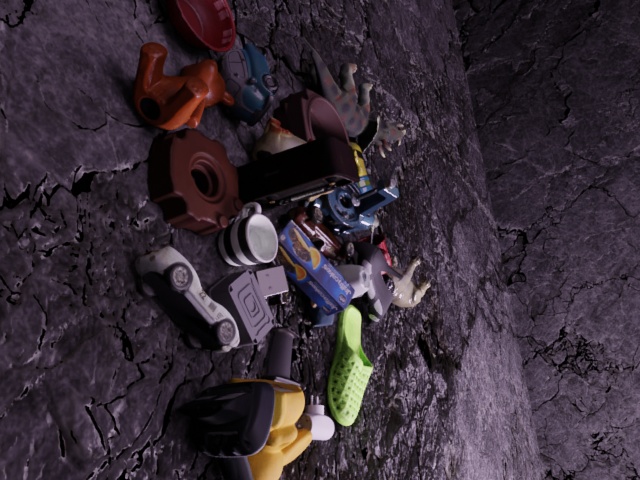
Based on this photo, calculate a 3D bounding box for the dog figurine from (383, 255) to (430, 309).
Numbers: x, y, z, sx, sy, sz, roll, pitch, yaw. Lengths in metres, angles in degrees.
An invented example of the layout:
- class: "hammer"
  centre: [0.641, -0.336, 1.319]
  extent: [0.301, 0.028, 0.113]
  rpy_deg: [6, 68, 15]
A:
- class: "dog figurine"
  centre: [0.192, 0.143, 1.425]
  extent: [0.190, 0.121, 0.172]
  rpy_deg: [-38, 107, -43]

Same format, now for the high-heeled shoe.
- class: "high-heeled shoe"
  centre: [0.107, 0.108, 1.272]
  extent: [0.086, 0.145, 0.248]
  rpy_deg: [-51, 166, -42]

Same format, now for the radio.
- class: "radio"
  centre: [-0.050, -0.114, 0.980]
  extent: [0.131, 0.230, 0.073]
  rpy_deg: [2, 76, -64]

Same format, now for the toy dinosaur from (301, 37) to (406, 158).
- class: "toy dinosaur"
  centre: [0.064, -0.341, 1.396]
  extent: [0.404, 0.131, 0.192]
  rpy_deg: [20, 60, -48]

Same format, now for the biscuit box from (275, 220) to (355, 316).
- class: "biscuit box"
  centre: [-0.020, 0.058, 1.056]
  extent: [0.202, 0.063, 0.059]
  rpy_deg: [47, 48, -13]

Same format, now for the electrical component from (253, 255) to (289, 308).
- class: "electrical component"
  centre: [-0.092, 0.080, 1.007]
  extent: [0.078, 0.045, 0.102]
  rpy_deg: [-19, 91, -32]

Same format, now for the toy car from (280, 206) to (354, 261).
- class: "toy car"
  centre: [-0.002, -0.003, 1.149]
  extent: [0.202, 0.089, 0.053]
  rpy_deg: [47, 40, -42]

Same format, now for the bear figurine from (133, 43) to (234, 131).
- class: "bear figurine"
  centre: [-0.208, -0.255, 0.876]
  extent: [0.120, 0.132, 0.196]
  rpy_deg: [43, 41, -1]

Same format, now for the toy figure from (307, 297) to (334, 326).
- class: "toy figure"
  centre: [-0.003, 0.104, 1.134]
  extent: [0.064, 0.058, 0.154]
  rpy_deg: [107, -24, -73]

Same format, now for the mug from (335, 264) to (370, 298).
- class: "mug"
  centre: [0.061, 0.100, 1.190]
  extent: [0.109, 0.107, 0.081]
  rpy_deg: [45, 42, -38]

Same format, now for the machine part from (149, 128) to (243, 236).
- class: "machine part"
  centre: [-0.201, -0.096, 0.886]
  extent: [0.179, 0.056, 0.179]
  rpy_deg: [33, 49, -48]

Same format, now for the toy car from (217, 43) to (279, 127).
- class: "toy car"
  centre: [-0.151, -0.306, 1.024]
  extent: [0.103, 0.109, 0.161]
  rpy_deg: [7, 61, -40]

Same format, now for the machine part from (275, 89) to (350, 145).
- class: "machine part"
  centre: [-0.009, -0.230, 1.242]
  extent: [0.201, 0.087, 0.201]
  rpy_deg: [7, 69, -58]

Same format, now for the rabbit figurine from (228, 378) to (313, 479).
- class: "rabbit figurine"
  centre: [-0.089, 0.316, 0.865]
  extent: [0.162, 0.122, 0.173]
  rpy_deg: [34, 63, -62]

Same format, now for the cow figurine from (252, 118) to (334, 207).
- class: "cow figurine"
  centre: [-0.048, -0.150, 1.103]
  extent: [0.195, 0.127, 0.086]
  rpy_deg: [26, 23, -23]

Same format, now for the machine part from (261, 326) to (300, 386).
- class: "machine part"
  centre: [-0.069, 0.228, 0.984]
  extent: [0.084, 0.039, 0.139]
  rpy_deg: [26, 57, -43]

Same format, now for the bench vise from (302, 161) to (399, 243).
- class: "bench vise"
  centre: [0.091, -0.078, 1.209]
  extent: [0.223, 0.241, 0.129]
  rpy_deg: [29, 55, -32]

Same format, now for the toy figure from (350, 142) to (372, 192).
- class: "toy figure"
  centre: [0.085, -0.161, 1.378]
  extent: [0.180, 0.082, 0.089]
  rpy_deg: [70, 19, -1]

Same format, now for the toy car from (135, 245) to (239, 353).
- class: "toy car"
  centre: [-0.193, 0.094, 0.794]
  extent: [0.201, 0.074, 0.056]
  rpy_deg: [57, 35, -28]

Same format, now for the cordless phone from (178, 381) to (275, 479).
- class: "cordless phone"
  centre: [-0.112, 0.299, 0.765]
  extent: [0.089, 0.147, 0.184]
  rpy_deg: [-20, 92, -52]
